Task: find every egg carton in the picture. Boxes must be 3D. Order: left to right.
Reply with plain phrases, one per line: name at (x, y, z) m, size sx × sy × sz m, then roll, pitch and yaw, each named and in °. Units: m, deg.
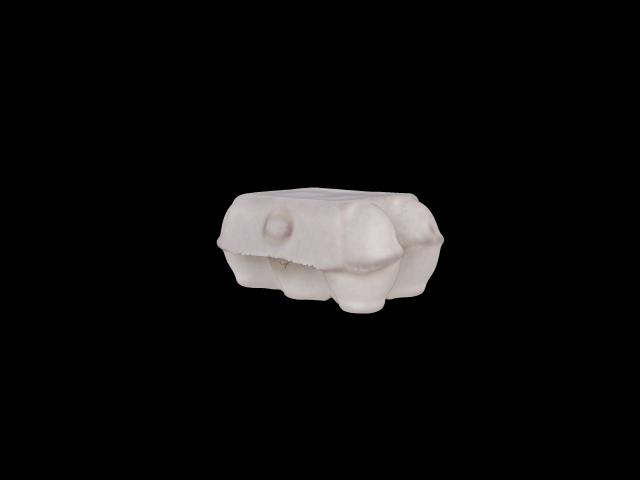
egg carton at (0.004, 0.001, 0.400) m, size 0.149 × 0.069 × 0.107 m, roll 8°, pitch 13°, yaw 39°
